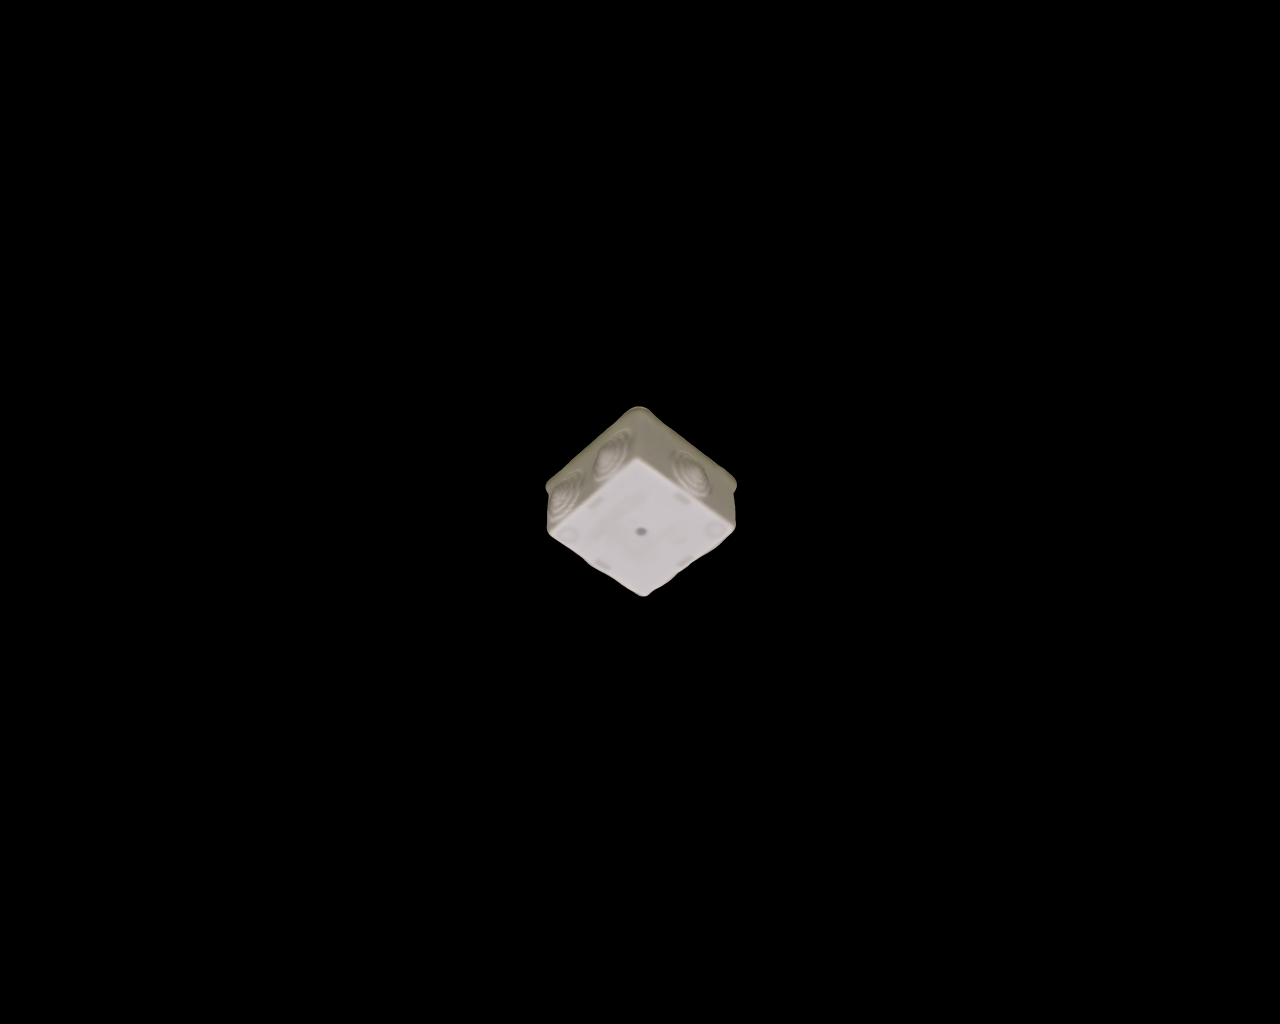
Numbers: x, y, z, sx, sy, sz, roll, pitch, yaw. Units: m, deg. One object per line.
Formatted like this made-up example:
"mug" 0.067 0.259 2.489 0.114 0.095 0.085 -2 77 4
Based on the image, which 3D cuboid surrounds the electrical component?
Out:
"electrical component" 0.001 -0.003 0.650 0.099 0.048 0.099 36 -58 -27
